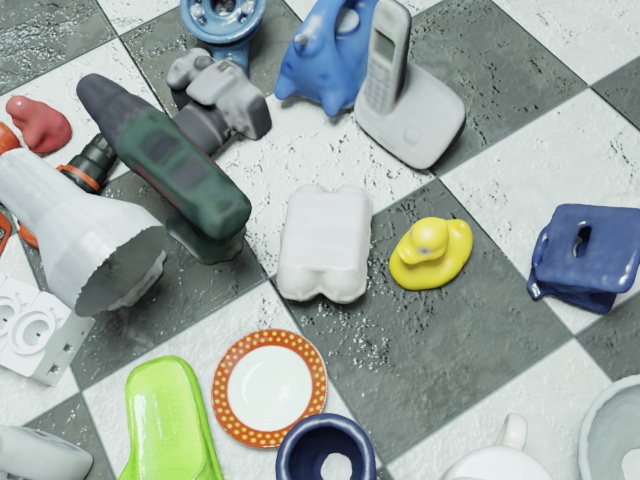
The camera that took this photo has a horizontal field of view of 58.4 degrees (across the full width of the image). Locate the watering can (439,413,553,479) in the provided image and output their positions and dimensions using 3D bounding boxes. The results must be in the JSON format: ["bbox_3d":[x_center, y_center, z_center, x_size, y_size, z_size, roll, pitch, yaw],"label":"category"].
[{"bbox_3d":[0.148,0.232,0.472,0.101,0.194,0.173,-5,63,4],"label":"watering can"}]

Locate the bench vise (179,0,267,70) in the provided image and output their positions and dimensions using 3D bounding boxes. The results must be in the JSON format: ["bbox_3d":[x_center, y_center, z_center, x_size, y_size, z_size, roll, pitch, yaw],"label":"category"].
[{"bbox_3d":[-0.145,-0.364,0.785,0.121,0.220,0.207,-17,63,-1],"label":"bench vise"}]

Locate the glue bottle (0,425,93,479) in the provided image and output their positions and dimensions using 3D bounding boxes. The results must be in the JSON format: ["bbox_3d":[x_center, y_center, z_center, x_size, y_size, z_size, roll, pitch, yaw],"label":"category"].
[{"bbox_3d":[-0.291,0.202,0.550,0.078,0.173,0.037,20,68,16],"label":"glue bottle"}]

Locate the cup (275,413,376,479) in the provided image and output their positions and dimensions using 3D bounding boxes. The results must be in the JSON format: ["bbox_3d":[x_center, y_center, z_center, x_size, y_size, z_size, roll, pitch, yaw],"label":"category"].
[{"bbox_3d":[0.000,0.229,0.546,0.091,0.095,0.118,40,75,22],"label":"cup"}]

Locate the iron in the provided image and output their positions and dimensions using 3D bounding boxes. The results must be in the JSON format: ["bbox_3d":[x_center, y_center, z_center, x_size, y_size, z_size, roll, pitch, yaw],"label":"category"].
[{"bbox_3d":[0.031,-0.300,0.777,0.118,0.141,0.258,21,68,16],"label":"iron"}]

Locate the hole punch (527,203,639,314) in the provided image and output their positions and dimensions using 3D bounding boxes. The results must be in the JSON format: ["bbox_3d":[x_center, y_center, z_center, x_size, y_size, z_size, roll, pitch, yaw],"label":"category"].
[{"bbox_3d":[0.287,0.014,0.620,0.101,0.091,0.109,19,68,16],"label":"hole punch"}]

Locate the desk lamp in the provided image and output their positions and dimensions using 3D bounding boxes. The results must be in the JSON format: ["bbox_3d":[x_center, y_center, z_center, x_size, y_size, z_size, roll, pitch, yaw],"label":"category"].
[{"bbox_3d":[-0.251,0.002,0.621,0.202,0.214,0.118,35,73,21],"label":"desk lamp"}]

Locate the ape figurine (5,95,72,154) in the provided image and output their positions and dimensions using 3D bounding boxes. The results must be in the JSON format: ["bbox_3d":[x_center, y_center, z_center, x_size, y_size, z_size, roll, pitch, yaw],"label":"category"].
[{"bbox_3d":[-0.395,-0.165,0.788,0.076,0.092,0.078,-1,64,7],"label":"ape figurine"}]

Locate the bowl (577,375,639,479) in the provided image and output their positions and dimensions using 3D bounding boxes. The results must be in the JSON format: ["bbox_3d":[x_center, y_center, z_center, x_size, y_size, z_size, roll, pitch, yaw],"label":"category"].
[{"bbox_3d":[0.316,0.214,0.528,0.167,0.075,0.167,-3,64,6],"label":"bowl"}]

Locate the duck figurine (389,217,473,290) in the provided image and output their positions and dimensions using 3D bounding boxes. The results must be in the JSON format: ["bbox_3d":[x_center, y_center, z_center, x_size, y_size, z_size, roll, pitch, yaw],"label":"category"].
[{"bbox_3d":[0.127,0.004,0.647,0.104,0.086,0.077,-30,64,-8],"label":"duck figurine"}]

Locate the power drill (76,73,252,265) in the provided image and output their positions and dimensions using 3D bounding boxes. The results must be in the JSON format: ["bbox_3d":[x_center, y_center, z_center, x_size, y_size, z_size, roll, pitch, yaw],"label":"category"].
[{"bbox_3d":[-0.161,-0.063,0.645,0.229,0.209,0.076,38,74,22],"label":"power drill"}]

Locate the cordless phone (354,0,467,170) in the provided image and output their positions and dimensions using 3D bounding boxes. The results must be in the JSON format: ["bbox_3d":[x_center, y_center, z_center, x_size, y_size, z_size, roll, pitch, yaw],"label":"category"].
[{"bbox_3d":[0.108,-0.185,0.687,0.094,0.185,0.147,-43,67,-14],"label":"cordless phone"}]

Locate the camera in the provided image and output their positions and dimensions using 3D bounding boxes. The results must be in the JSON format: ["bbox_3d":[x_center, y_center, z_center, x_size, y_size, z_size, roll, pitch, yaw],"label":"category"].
[{"bbox_3d":[-0.158,-0.174,0.760,0.143,0.101,0.137,35,73,21],"label":"camera"}]

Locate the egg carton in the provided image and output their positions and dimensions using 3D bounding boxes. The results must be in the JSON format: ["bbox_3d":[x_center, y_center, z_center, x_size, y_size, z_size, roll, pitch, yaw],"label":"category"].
[{"bbox_3d":[0.006,0.002,0.671,0.107,0.069,0.150,2,64,8],"label":"egg carton"}]
